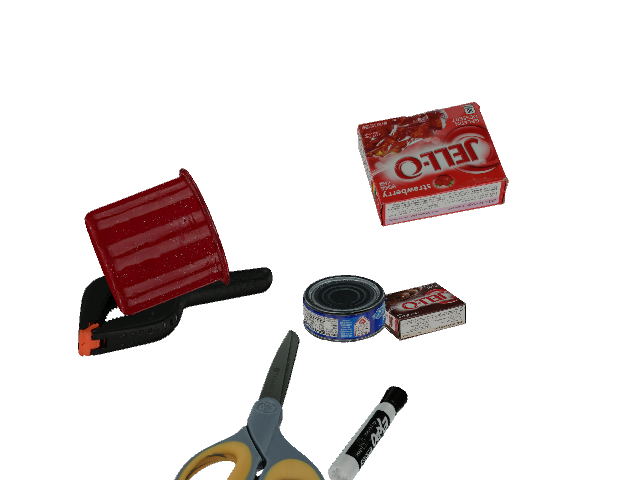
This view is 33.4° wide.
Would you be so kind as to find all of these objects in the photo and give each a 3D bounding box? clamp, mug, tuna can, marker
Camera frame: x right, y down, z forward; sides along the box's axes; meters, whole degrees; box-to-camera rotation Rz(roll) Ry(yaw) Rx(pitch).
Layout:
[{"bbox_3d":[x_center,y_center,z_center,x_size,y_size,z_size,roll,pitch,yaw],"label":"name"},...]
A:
[{"bbox_3d":[-0.168,0.044,1.024,0.165,0.036,0.209,26,36,25],"label":"clamp"},{"bbox_3d":[-0.126,0.001,0.796,0.081,0.093,0.117,-22,23,-13],"label":"mug"},{"bbox_3d":[0.025,0.068,1.095,0.086,0.034,0.086,-2,26,1],"label":"tuna can"},{"bbox_3d":[0.039,0.148,0.825,0.020,0.020,0.121,0,23,28],"label":"marker"}]

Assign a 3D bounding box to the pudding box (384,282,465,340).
[{"bbox_3d":[0.144,0.103,1.563,0.113,0.039,0.090,-14,22,-19],"label":"pudding box"}]

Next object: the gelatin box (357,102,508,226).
[{"bbox_3d":[0.076,-0.054,0.735,0.089,0.073,0.030,-11,-36,-3],"label":"gelatin box"}]

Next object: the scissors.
[{"bbox_3d":[-0.018,0.115,0.645,0.096,0.016,0.201,15,30,20],"label":"scissors"}]
